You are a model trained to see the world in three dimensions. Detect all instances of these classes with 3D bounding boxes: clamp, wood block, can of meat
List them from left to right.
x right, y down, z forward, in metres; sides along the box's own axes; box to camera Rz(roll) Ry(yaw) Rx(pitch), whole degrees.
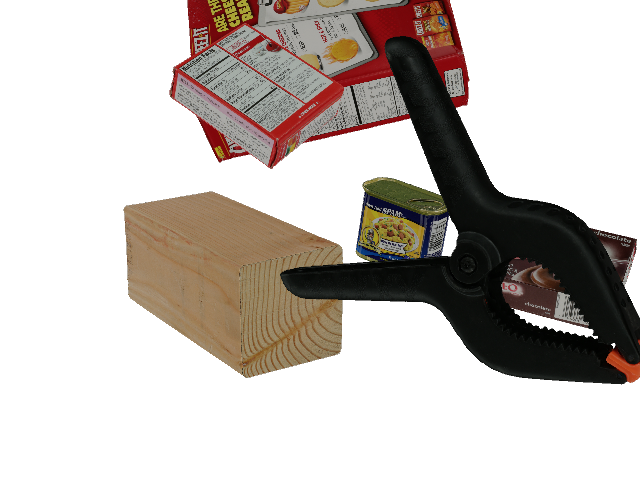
[{"bbox_3d":[-0.076,0.029,0.870,0.090,0.090,0.206,-11,20,-32],"label":"wood block"},{"bbox_3d":[0.091,-0.014,1.185,0.102,0.084,0.057,22,26,31],"label":"can of meat"},{"bbox_3d":[0.084,-0.001,0.561,0.210,0.165,0.036,29,25,25],"label":"clamp"}]

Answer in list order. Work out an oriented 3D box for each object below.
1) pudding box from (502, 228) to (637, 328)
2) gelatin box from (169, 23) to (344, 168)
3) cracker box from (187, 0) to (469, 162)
[{"bbox_3d":[0.202,0.024,0.907,0.114,0.039,0.090,16,45,18],"label":"pudding box"},{"bbox_3d":[-0.042,-0.096,0.696,0.089,0.030,0.073,35,51,16],"label":"gelatin box"},{"bbox_3d":[0.003,-0.164,0.885,0.214,0.164,0.072,-13,-37,6],"label":"cracker box"}]
